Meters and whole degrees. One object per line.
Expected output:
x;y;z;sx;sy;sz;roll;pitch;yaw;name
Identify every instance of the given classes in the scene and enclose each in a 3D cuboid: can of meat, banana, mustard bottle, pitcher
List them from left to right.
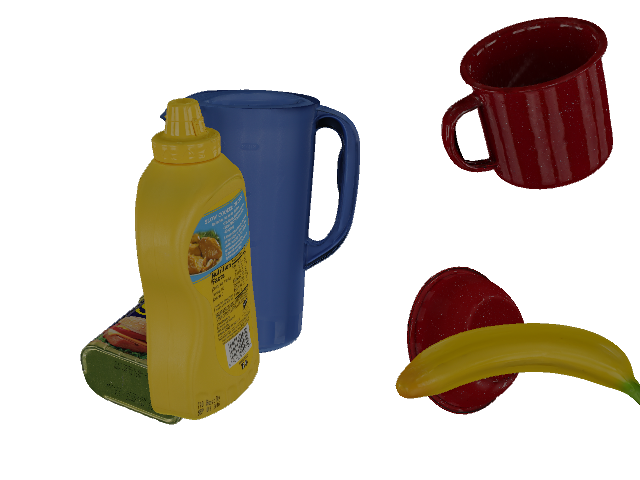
-0.127;0.093;0.853;0.102;0.057;0.083;16;33;24;can of meat
-0.077;0.007;0.662;0.058;0.192;0.096;7;23;23;mustard bottle
-0.059;-0.021;1.015;0.144;0.243;0.149;-11;19;-38;pitcher
0.150;0.090;0.799;0.197;0.037;0.069;2;32;-8;banana

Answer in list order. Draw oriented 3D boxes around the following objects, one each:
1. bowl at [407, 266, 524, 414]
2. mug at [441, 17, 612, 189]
0.171;0.107;1.148;0.161;0.162;0.055;0;-5;-37;bowl
0.134;-0.082;0.694;0.117;0.081;0.093;-26;34;-8;mug
